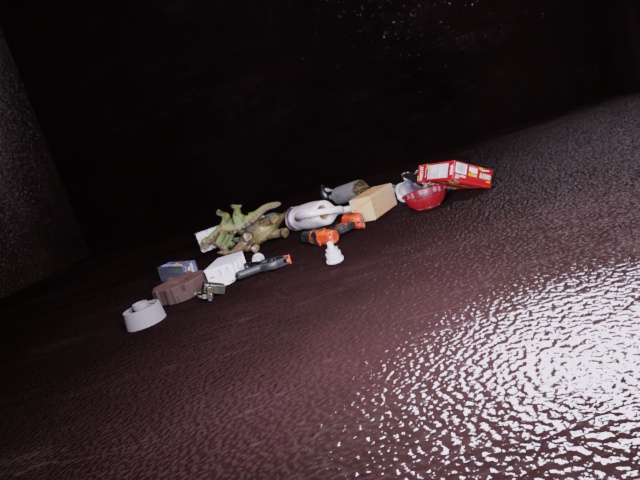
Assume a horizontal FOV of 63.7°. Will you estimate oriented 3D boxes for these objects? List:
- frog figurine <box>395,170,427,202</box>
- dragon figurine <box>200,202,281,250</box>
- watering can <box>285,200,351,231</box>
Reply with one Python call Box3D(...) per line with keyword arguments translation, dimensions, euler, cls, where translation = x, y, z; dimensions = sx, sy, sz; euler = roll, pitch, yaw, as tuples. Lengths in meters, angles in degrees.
Box3D(translation=(0.344, -0.184, 1.972), dimensions=(0.139, 0.124, 0.156), euler=(-35, -18, -34), cls="frog figurine")
Box3D(translation=(-0.364, -0.042, 2.244), dimensions=(0.407, 0.120, 0.249), euler=(-15, 44, 29), cls="dragon figurine")
Box3D(translation=(0.006, -0.104, 2.060), dimensions=(0.223, 0.104, 0.349), euler=(-10, 0, 35), cls="watering can")
